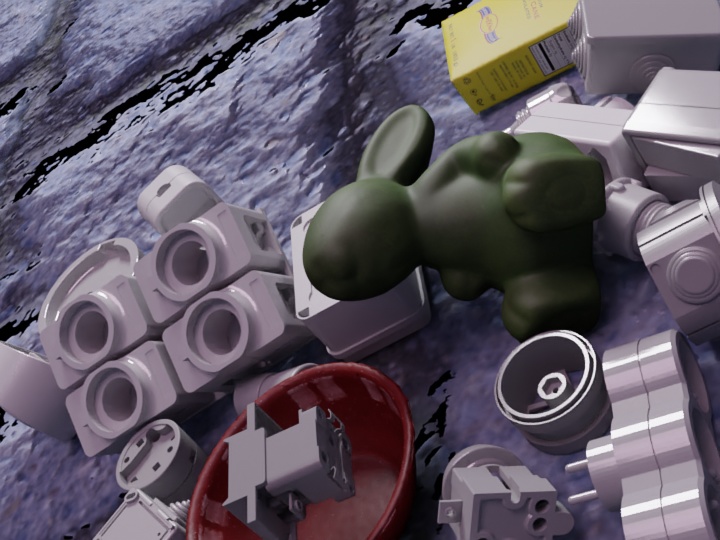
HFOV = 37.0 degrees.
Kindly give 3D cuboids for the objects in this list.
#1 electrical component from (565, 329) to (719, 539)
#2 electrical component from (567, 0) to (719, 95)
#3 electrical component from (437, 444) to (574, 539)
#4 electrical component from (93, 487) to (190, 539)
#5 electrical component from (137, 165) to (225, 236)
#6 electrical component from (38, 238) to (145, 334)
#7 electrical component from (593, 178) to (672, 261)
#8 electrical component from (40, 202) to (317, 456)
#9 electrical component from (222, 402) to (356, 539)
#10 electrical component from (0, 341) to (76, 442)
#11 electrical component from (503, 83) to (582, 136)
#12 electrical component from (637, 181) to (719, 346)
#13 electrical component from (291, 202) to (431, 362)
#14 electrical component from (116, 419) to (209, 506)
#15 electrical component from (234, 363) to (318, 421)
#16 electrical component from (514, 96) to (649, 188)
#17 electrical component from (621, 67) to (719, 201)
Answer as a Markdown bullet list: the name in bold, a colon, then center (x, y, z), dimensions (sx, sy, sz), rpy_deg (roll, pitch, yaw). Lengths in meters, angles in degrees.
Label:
- **electrical component**: center (0.136, 0.097, 0.533), dimensions (0.074, 0.052, 0.138), rpy_deg (-22, 41, 25)
- **electrical component**: center (0.192, -0.161, 0.723), dimensions (0.100, 0.048, 0.099), rpy_deg (-1, 45, 6)
- **electrical component**: center (0.071, 0.121, 0.565), dimensions (0.066, 0.048, 0.055), rpy_deg (1, 14, -12)
- **electrical component**: center (-0.132, 0.188, 0.676), dimensions (0.096, 0.061, 0.062), rpy_deg (-51, 37, -13)
- **electrical component**: center (-0.132, -0.037, 0.878), dimensions (0.053, 0.095, 0.059), rpy_deg (-46, 36, -6)
- **electrical component**: center (-0.209, 0.033, 0.905), dimensions (0.108, 0.060, 0.108), rpy_deg (-25, 39, 22)
- **electrical component**: center (0.170, -0.025, 0.635), dimensions (0.048, 0.048, 0.062), rpy_deg (-50, 44, -11)
- **electrical component**: center (-0.134, 0.045, 0.770), dimensions (0.186, 0.060, 0.105), rpy_deg (-33, 72, 20)
- **electrical component**: center (-0.038, 0.110, 0.592), dimensions (0.064, 0.042, 0.081), rpy_deg (-27, 40, 17)
- **electrical component**: center (-0.252, 0.091, 0.859), dimensions (0.064, 0.099, 0.099), rpy_deg (-54, 38, -7)
- **electrical component**: center (0.127, -0.106, 0.765), dimensions (0.061, 0.035, 0.035), rpy_deg (-27, 39, 23)
- **electrical component**: center (0.187, -0.002, 0.567), dimensions (0.051, 0.080, 0.080), rpy_deg (-30, 37, 25)
- **electrical component**: center (0.000, 0.000, 0.752), dimensions (0.078, 0.057, 0.113), rpy_deg (-29, 38, 17)
- **electrical component**: center (-0.131, 0.138, 0.738), dimensions (0.055, 0.047, 0.055), rpy_deg (-25, 39, 22)
- **electrical component**: center (-0.054, 0.086, 0.728), dimensions (0.065, 0.044, 0.044), rpy_deg (-8, 48, 44)
- **electrical component**: center (0.161, -0.089, 0.707), dimensions (0.076, 0.047, 0.083), rpy_deg (-41, 34, -24)
- **electrical component**: center (0.212, -0.075, 0.632), dimensions (0.096, 0.061, 0.061), rpy_deg (16, 64, 49)
